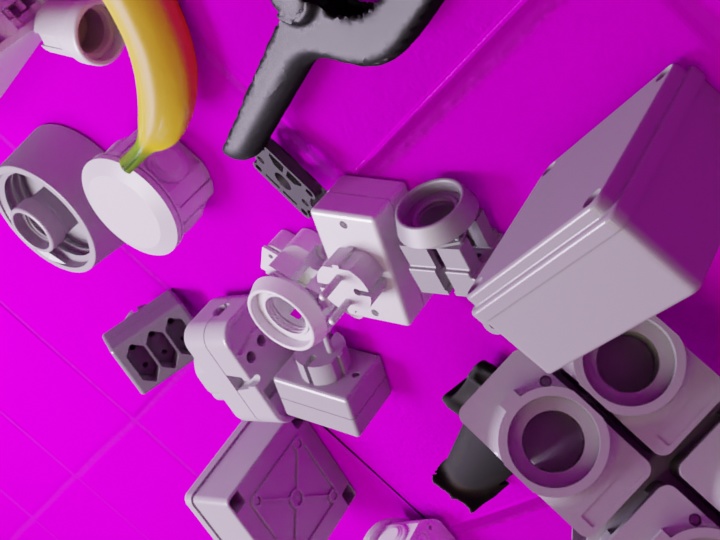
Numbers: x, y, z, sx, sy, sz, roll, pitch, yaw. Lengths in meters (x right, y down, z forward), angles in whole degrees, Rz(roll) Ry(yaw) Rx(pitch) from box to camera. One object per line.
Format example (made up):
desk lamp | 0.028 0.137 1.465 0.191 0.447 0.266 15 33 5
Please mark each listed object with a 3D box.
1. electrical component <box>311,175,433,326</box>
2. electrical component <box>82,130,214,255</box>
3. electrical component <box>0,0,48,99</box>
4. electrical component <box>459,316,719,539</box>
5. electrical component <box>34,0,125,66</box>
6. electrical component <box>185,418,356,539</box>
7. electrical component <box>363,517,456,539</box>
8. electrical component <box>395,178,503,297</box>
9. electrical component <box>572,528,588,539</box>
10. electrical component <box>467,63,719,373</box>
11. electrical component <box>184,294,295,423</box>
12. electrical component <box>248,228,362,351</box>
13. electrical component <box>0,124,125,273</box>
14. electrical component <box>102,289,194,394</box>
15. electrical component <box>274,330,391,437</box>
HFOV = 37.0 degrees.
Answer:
electrical component | 0.000 0.000 0.638 0.047 0.075 0.083 10 135 35
electrical component | -0.144 -0.054 0.729 0.080 0.051 0.080 24 142 21
electrical component | -0.285 -0.132 0.723 0.060 0.105 0.186 48 143 -12
electrical component | 0.153 0.101 0.546 0.186 0.105 0.060 43 180 13
electrical component | -0.174 -0.149 0.665 0.046 0.040 0.040 17 139 37
electrical component | -0.070 0.183 0.872 0.056 0.108 0.108 -6 125 41
electrical component | 0.041 0.237 0.857 0.051 0.080 0.080 -18 116 44
electrical component | 0.049 -0.018 0.602 0.066 0.048 0.055 5 140 39
electrical component | 0.152 0.126 0.625 0.064 0.099 0.099 17 139 19
electrical component | 0.115 -0.022 0.486 0.056 0.108 0.109 40 145 -5
electrical component | -0.084 0.066 0.804 0.059 0.053 0.095 -5 125 44
electrical component | -0.037 0.015 0.703 0.078 0.057 0.058 29 143 14
electrical component | -0.224 -0.047 0.800 0.108 0.060 0.108 24 142 20
electrical component | -0.166 0.050 0.857 0.047 0.066 0.077 60 168 -27
electrical component | -0.024 0.068 0.758 0.066 0.047 0.076 13 136 32
